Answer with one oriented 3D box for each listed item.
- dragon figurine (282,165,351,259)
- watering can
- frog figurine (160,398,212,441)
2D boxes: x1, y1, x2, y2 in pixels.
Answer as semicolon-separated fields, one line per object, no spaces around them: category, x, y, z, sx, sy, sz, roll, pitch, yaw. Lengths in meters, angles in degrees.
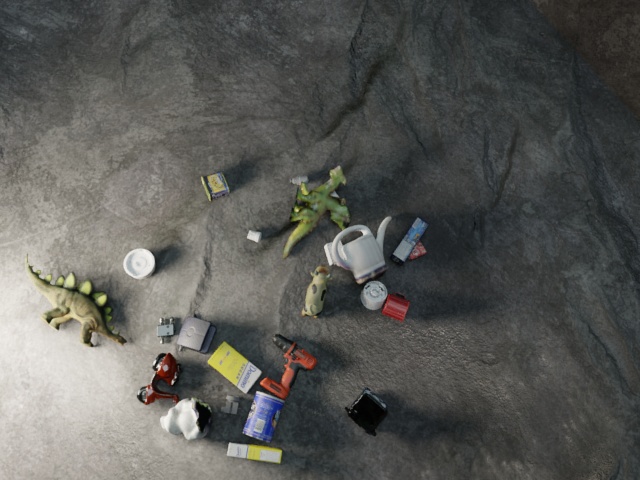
dragon figurine;0.006;-0.103;2.047;0.243;0.122;0.412;13;85;-3
watering can;0.197;0.038;2.013;0.351;0.102;0.225;-22;85;-35
frog figurine;-0.448;0.609;1.731;0.158;0.123;0.138;-29;83;20
